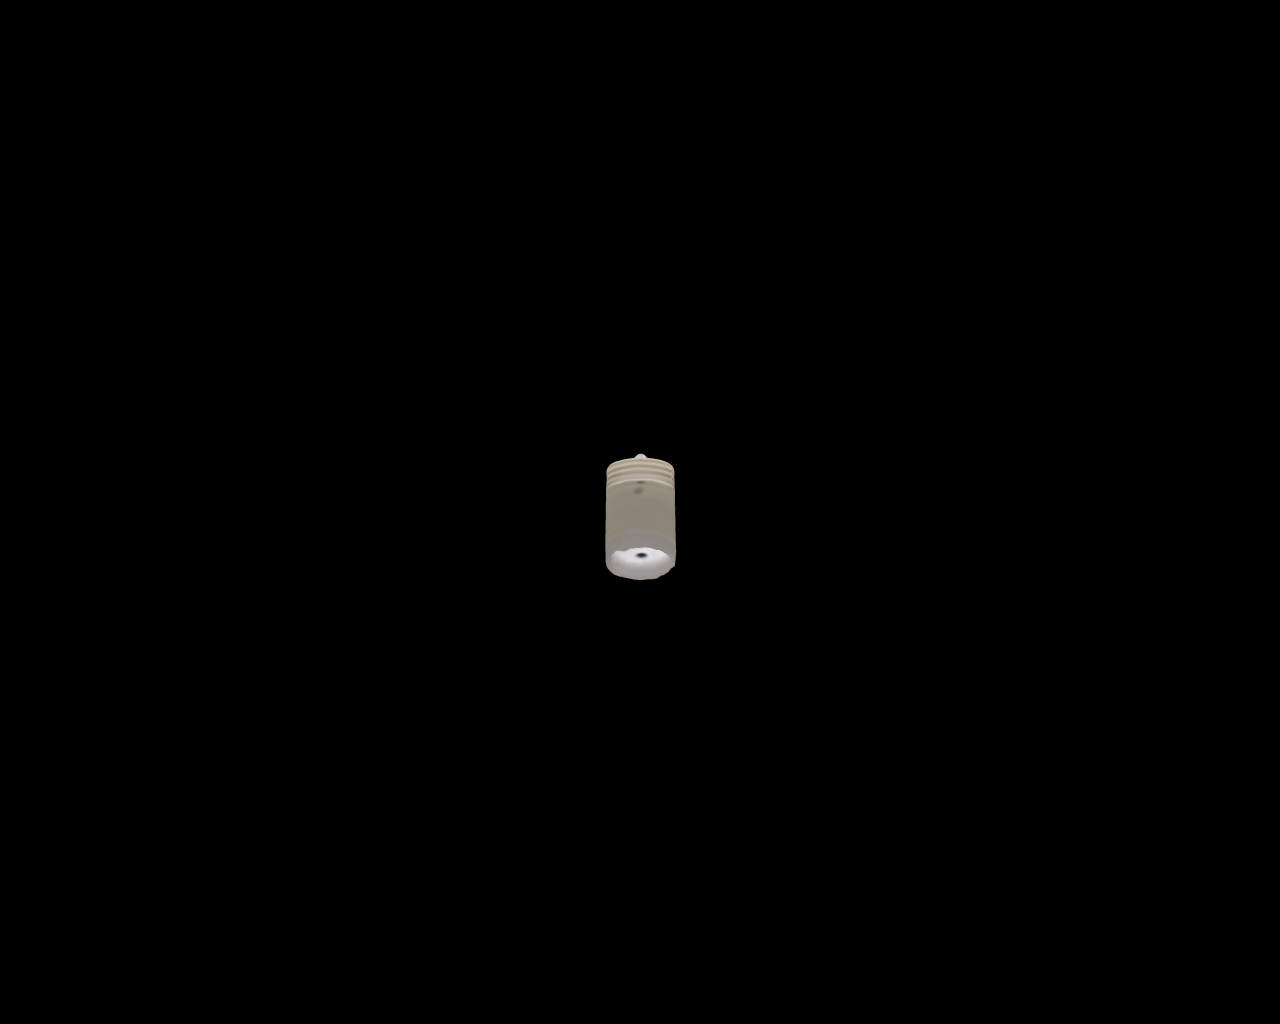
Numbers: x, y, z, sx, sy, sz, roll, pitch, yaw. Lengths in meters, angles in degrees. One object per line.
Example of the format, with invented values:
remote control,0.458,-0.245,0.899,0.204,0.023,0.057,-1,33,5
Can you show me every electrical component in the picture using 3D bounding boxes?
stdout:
electrical component,0.001,-0.003,0.650,0.043,0.081,0.043,0,-32,0
